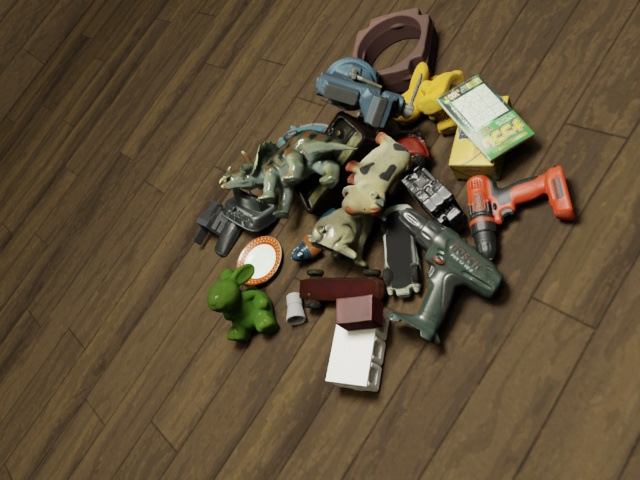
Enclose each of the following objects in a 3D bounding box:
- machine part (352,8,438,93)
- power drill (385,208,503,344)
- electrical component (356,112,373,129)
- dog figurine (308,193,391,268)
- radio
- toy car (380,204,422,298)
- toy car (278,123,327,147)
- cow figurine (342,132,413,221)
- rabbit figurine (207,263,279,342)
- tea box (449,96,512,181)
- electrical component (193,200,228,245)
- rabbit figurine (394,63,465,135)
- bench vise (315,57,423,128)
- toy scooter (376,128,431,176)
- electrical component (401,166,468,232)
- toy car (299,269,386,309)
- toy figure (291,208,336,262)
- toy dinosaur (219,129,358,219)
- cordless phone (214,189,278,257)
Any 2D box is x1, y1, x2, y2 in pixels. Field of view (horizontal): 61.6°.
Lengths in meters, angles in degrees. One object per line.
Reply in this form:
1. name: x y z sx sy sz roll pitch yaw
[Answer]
1. machine part: 0.187 -0.467 1.350 0.202 0.087 0.201 -3 64 32
2. power drill: 0.207 0.075 1.016 0.232 0.086 0.207 31 85 14
3. electrical component: 0.100 -0.268 1.320 0.078 0.045 0.102 -3 64 29
4. dog figurine: 0.067 -0.056 1.152 0.121 0.172 0.190 19 83 26
5. radio: 0.036 -0.174 1.245 0.229 0.073 0.131 -52 46 24
6. toy car: 0.168 0.021 1.110 0.074 0.056 0.201 -9 68 20
7. toy car: -0.019 -0.248 1.350 0.162 0.109 0.103 -8 44 18
8. cow figurine: 0.117 -0.121 1.106 0.127 0.085 0.195 33 68 28
9. rabbit figurine: -0.178 0.130 1.195 0.121 0.170 0.159 -13 59 25
10. tea box: 0.340 -0.212 1.128 0.098 0.068 0.169 4 68 32
11. electrical component: -0.286 -0.039 1.417 0.048 0.074 0.119 21 73 39
12. rabbit figurine: 0.239 -0.322 1.224 0.173 0.122 0.162 -11 65 49
13. bench vise: 0.106 -0.342 1.202 0.224 0.128 0.241 6 35 4
14. toy scooter: 0.169 -0.207 1.228 0.184 0.075 0.135 -5 63 34
15. electrical component: 0.238 -0.075 1.085 0.058 0.114 0.134 -43 55 9
16. toy car: 0.047 0.106 1.146 0.202 0.053 0.089 -4 82 31
17. toy figure: -0.003 -0.004 1.232 0.058 0.064 0.154 42 94 9
18. toy dinosaur: -0.054 -0.179 1.210 0.405 0.131 0.192 -24 57 39
19. cordless phone: -0.200 -0.030 1.369 0.147 0.088 0.184 29 93 38
